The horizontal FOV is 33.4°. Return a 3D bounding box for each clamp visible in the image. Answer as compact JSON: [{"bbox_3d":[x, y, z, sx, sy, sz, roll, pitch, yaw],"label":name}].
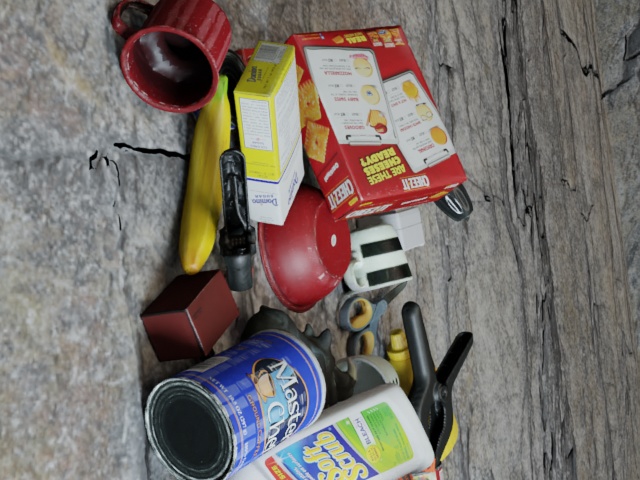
[{"bbox_3d":[0.151,0.195,1.385,0.164,0.036,0.210,18,72,-51],"label":"clamp"},{"bbox_3d":[-0.079,0.007,1.021,0.171,0.039,0.120,88,2,-56],"label":"clamp"}]

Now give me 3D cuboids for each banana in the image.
[{"bbox_3d":[-0.114,-0.059,1.040,0.069,0.037,0.198,65,30,-78],"label":"banana"}]

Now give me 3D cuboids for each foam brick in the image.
[{"bbox_3d":[-0.119,0.069,0.990,0.078,0.051,0.053,-52,127,-56],"label":"foam brick"}]

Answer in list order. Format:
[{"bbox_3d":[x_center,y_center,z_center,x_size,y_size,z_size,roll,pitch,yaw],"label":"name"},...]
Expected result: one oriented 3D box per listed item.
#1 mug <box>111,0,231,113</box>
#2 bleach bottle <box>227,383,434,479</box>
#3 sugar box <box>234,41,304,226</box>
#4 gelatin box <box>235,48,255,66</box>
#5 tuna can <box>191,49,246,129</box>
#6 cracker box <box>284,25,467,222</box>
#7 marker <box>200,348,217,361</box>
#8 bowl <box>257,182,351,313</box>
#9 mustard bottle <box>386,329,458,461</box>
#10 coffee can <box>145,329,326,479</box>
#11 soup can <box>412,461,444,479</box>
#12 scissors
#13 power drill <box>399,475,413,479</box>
[{"bbox_3d":[-0.141,-0.186,0.999,0.117,0.093,0.081,29,41,-13],"label":"mug"},{"bbox_3d":[-0.009,0.231,1.051,0.250,0.068,0.102,-22,83,-33],"label":"bleach bottle"},{"bbox_3d":[-0.052,-0.110,1.123,0.176,0.048,0.093,90,15,-45],"label":"sugar box"},{"bbox_3d":[-0.069,-0.176,1.186,0.089,0.030,0.073,-22,102,-63],"label":"gelatin box"},{"bbox_3d":[-0.104,-0.155,1.107,0.086,0.034,0.086,28,58,-59],"label":"tuna can"},{"bbox_3d":[0.055,-0.139,1.246,0.163,0.072,0.214,-12,74,-35],"label":"cracker box"},{"bbox_3d":[-0.096,0.136,1.052,0.121,0.020,0.020,62,33,-33],"label":"marker"},{"bbox_3d":[-0.008,0.002,1.229,0.161,0.055,0.162,25,62,-59],"label":"bowl"},{"bbox_3d":[0.131,0.202,1.440,0.096,0.058,0.191,-52,128,-49],"label":"mustard bottle"},{"bbox_3d":[-0.075,0.151,0.973,0.140,0.103,0.103,-23,103,-53],"label":"coffee can"},{"bbox_3d":[0.134,0.343,1.392,0.068,0.069,0.102,-18,99,-63],"label":"soup can"},{"bbox_3d":[0.076,0.107,1.396,0.201,0.016,0.096,-4,92,-62],"label":"scissors"},{"bbox_3d":[0.057,0.330,1.254,0.187,0.057,0.184,-48,125,-57],"label":"power drill"}]
